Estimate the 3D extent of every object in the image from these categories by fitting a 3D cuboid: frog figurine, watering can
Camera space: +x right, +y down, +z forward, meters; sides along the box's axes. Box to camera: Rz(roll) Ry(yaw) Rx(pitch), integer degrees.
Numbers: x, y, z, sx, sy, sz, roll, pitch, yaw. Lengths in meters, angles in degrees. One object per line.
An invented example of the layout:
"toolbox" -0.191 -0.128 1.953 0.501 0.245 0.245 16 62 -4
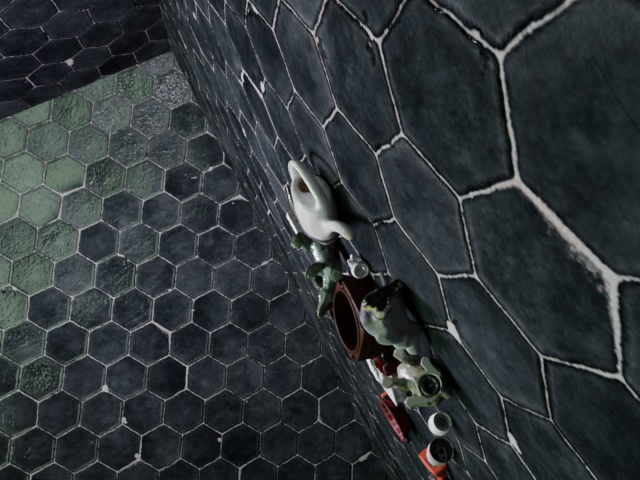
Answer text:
"frog figurine" 0.167 0.189 1.188 0.157 0.122 0.140 58 -155 -26
"watering can" 0.004 -0.068 1.350 0.354 0.104 0.219 56 168 37
